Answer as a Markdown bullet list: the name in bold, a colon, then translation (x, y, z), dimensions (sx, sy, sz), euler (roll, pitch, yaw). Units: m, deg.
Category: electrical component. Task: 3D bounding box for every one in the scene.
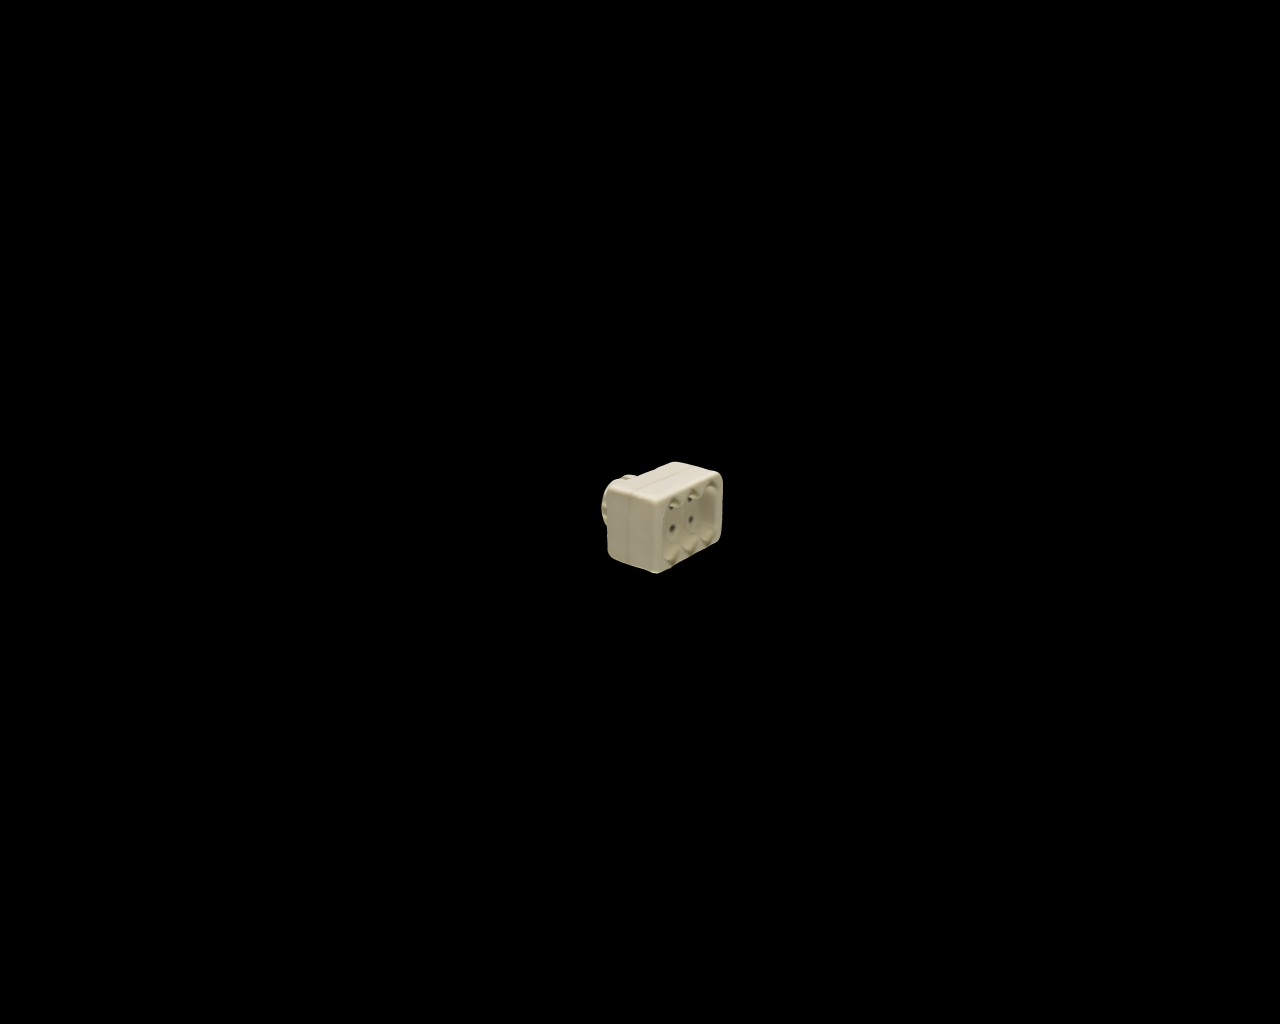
- **electrical component**: translation (0.001, -0.003, 0.650), dimensions (0.077, 0.047, 0.066), euler (17, 28, 37)
